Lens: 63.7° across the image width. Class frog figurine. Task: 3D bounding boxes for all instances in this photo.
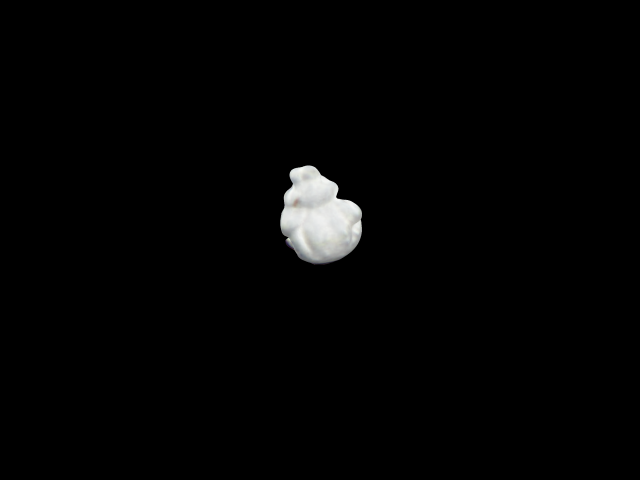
[{"bbox_3d":[0.003,-0.043,0.850,0.137,0.155,0.126,-2,42,-2],"label":"frog figurine"}]
